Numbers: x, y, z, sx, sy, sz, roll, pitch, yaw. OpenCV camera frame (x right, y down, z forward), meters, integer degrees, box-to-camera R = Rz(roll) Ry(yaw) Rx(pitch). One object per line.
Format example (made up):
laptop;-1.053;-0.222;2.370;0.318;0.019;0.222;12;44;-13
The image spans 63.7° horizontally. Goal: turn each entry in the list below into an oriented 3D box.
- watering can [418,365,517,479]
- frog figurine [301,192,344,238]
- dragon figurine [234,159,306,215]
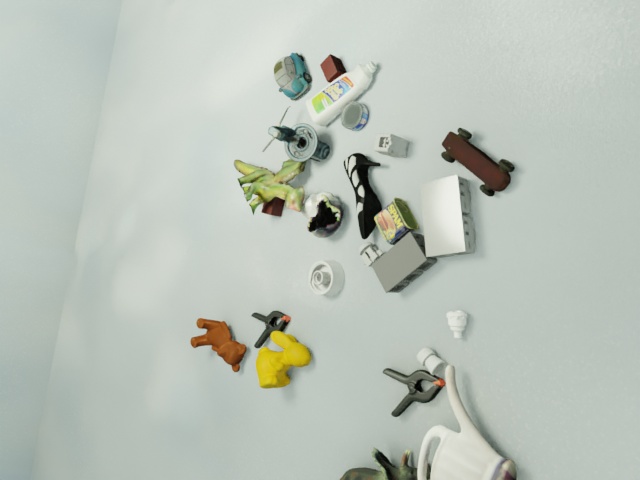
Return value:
watering can;0.326;0.477;1.139;0.225;0.104;0.347;13;92;43
frog figurine;0.005;-0.079;1.566;0.160;0.123;0.137;-144;57;-79
dragon figurine;-0.152;-0.213;1.697;0.243;0.119;0.419;-26;44;0
